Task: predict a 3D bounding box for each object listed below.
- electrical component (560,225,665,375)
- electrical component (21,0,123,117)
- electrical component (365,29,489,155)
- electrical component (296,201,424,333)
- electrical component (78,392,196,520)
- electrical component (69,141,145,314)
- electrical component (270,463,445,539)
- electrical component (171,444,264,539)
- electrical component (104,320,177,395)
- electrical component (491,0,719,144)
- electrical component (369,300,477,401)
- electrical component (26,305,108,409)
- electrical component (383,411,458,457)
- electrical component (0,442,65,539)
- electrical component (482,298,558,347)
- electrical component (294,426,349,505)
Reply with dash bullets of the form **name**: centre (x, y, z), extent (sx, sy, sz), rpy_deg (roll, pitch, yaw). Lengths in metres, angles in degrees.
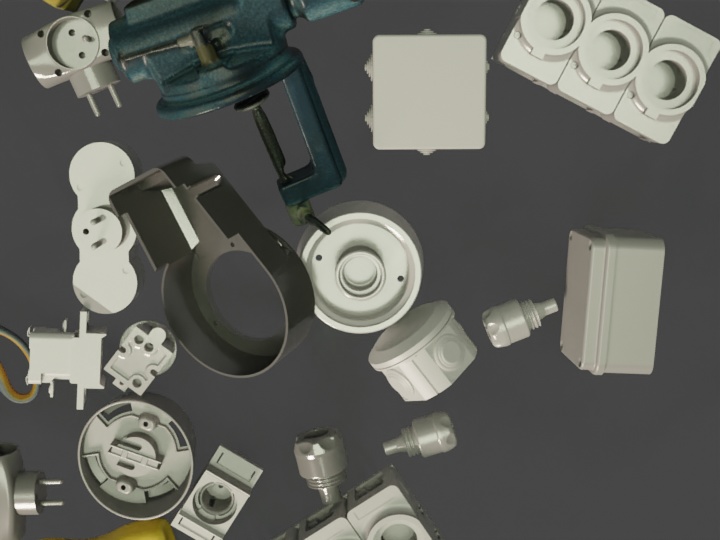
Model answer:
- **electrical component**: centre (0.203, 0.023, 0.874), extent (0.057, 0.078, 0.113), rpy_deg (2, 99, -4)
- **electrical component**: centre (-0.216, -0.162, 0.855), extent (0.077, 0.044, 0.079), rpy_deg (-23, 99, 3)
- **electrical component**: centre (0.054, -0.142, 0.859), extent (0.100, 0.048, 0.099), rpy_deg (0, 99, -1)
- **electrical component**: centre (0.000, 0.000, 0.876), extent (0.108, 0.060, 0.108), rpy_deg (0, 99, -1)
- **electrical component**: centre (-0.184, 0.152, 0.896), extent (0.099, 0.064, 0.099), rpy_deg (0, 99, 0)
- **electrical component**: centre (-0.205, -0.033, 0.861), extent (0.052, 0.073, 0.138), rpy_deg (0, 99, -1)
- **electrical component**: centre (-0.010, 0.248, 0.915), extent (0.150, 0.061, 0.089), rpy_deg (-33, 98, 4)
- **electrical component**: centre (-0.118, 0.186, 0.903), extent (0.042, 0.064, 0.081), rpy_deg (32, 97, -4)
- **electrical component**: centre (-0.178, 0.069, 0.887), extent (0.048, 0.055, 0.066), rpy_deg (37, 97, -6)
- **electrical component**: centre (0.193, -0.173, 0.850), extent (0.150, 0.061, 0.089), rpy_deg (27, 98, -5)
- **electrical component**: centre (0.051, 0.066, 0.878), extent (0.080, 0.080, 0.051), rpy_deg (-37, 103, 5)
- **electrical component**: centre (-0.242, 0.071, 0.887), extent (0.064, 0.042, 0.081), rpy_deg (3, 95, -12)
- **electrical component**: centre (0.050, 0.143, 0.913), extent (0.061, 0.035, 0.035), rpy_deg (-18, 99, 5)
- **electrical component**: centre (-0.291, 0.189, 0.911), extent (0.079, 0.043, 0.077), rpy_deg (-1, 99, 0)
- **electrical component**: centre (0.135, 0.040, 0.897), extent (0.061, 0.035, 0.035), rpy_deg (-22, 99, 1)
- **electrical component**: centre (-0.030, 0.167, 0.911), extent (0.043, 0.043, 0.062), rpy_deg (-12, 101, 1)
